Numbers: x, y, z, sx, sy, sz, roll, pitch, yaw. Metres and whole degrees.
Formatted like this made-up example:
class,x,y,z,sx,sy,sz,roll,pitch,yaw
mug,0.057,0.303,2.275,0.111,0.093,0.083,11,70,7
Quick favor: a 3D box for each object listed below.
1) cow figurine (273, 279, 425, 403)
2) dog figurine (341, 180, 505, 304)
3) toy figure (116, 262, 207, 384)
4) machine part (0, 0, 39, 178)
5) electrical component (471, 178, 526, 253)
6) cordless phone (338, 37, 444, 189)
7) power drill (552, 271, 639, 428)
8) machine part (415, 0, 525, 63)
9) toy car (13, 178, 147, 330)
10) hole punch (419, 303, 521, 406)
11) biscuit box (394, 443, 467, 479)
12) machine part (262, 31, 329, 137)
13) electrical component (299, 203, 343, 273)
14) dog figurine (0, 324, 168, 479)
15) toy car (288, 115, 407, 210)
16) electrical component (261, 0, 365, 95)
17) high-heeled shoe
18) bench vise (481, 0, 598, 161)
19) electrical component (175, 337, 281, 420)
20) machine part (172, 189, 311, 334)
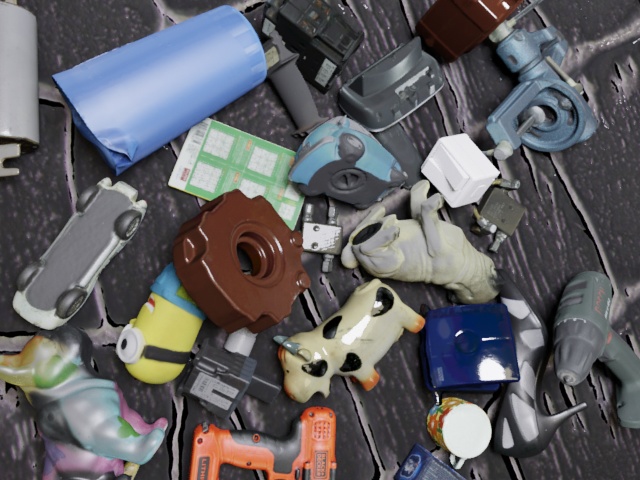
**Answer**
class,x,y,z,sx,sy,sz,roll,pitch,yaw
cow figurine,0.028,0.132,0.705,0.195,0.085,0.127,-46,100,-11
dog figurine,0.143,0.039,0.742,0.172,0.121,0.190,-29,110,18
toy figure,-0.178,0.090,0.667,0.089,0.082,0.180,33,75,-4
machine part,-0.388,-0.196,0.658,0.079,0.079,0.243,-3,85,-13
electrical component,0.264,-0.042,0.796,0.078,0.045,0.102,39,77,-3
cordless phone,0.129,-0.179,0.777,0.146,0.089,0.184,-37,103,-14
power drill,0.396,0.167,0.748,0.207,0.086,0.232,44,43,-9
machine part,0.242,-0.359,0.749,0.087,0.201,0.201,44,76,-6
toy car,-0.295,0.014,0.665,0.073,0.056,0.201,32,76,-1
hole punch,0.199,0.146,0.723,0.116,0.092,0.142,3,66,-11
biscuit box,0.199,0.362,0.725,0.202,0.059,0.063,38,79,-6
machine part,-0.044,-0.209,0.741,0.039,0.084,0.138,-38,101,-38
electrical component,-0.002,-0.002,0.745,0.063,0.021,0.094,6,87,-11
dog figurine,-0.296,0.209,0.617,0.219,0.108,0.191,33,80,-2
toy car,0.038,-0.113,0.725,0.161,0.109,0.103,14,54,-34
electrical component,-0.017,-0.276,0.728,0.134,0.115,0.058,37,75,-8
high-heeled shoe,0.269,0.177,0.775,0.145,0.086,0.249,-30,68,18
bench vise,0.302,-0.206,0.778,0.240,0.129,0.223,-45,109,-29
electrical component,-0.111,0.182,0.673,0.119,0.048,0.074,31,114,-7
machine part,-0.090,0.024,0.658,0.179,0.056,0.179,26,51,-38
